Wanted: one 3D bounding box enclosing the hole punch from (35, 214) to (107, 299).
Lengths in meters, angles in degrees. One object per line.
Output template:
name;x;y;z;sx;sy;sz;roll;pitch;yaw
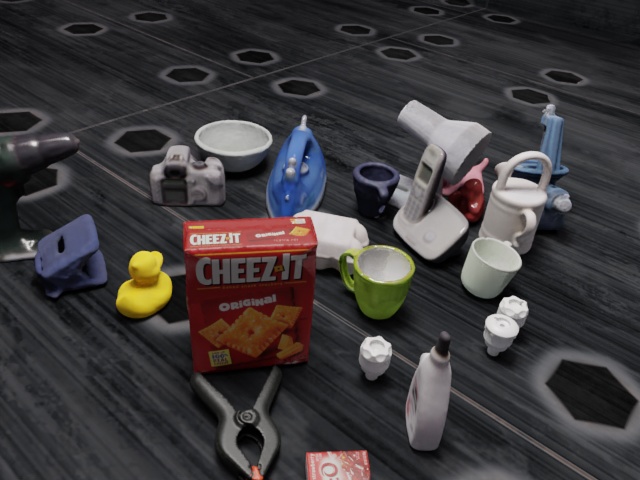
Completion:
hole punch;-0.396;0.022;0.904;0.101;0.091;0.108;-12;39;-23

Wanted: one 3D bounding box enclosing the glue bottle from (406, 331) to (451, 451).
glue bottle;0.135;0.174;0.692;0.037;0.173;0.078;2;36;-4

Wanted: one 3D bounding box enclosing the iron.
iron;-0.048;-0.136;1.128;0.118;0.141;0.258;6;36;2

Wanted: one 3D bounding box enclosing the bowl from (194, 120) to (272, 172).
bowl;-0.188;-0.195;1.248;0.167;0.075;0.167;4;36;-2

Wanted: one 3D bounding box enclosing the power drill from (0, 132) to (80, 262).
power drill;-0.493;-0.071;0.920;0.230;0.208;0.075;-7;37;-17

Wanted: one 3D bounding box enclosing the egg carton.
egg carton;0.009;0.004;1.003;0.150;0.069;0.107;10;36;7

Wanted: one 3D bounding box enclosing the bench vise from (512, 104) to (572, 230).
bench vise;0.460;-0.142;1.136;0.122;0.220;0.206;-10;38;-21

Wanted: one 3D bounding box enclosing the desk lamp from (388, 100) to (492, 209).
desk lamp;0.215;-0.155;1.128;0.202;0.214;0.118;27;41;28

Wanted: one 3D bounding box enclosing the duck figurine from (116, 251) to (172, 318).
duck figurine;-0.270;0.060;0.872;0.077;0.086;0.105;14;36;12

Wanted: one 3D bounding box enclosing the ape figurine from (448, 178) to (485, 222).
ape figurine;0.297;-0.082;1.141;0.076;0.092;0.077;-3;36;-12

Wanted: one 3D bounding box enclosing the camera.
camera;-0.260;-0.143;1.144;0.143;0.101;0.136;1;36;-6

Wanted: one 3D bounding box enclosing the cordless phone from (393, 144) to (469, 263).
cordless phone;0.208;-0.066;1.026;0.094;0.185;0.147;-15;40;-26

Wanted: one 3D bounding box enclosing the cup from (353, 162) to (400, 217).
cup;0.109;-0.086;1.119;0.092;0.095;0.117;-2;36;-10

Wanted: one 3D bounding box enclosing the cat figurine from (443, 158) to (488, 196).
cat figurine;0.295;-0.155;1.221;0.128;0.118;0.067;5;36;-1

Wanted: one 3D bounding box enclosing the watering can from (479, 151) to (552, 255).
watering can;0.360;-0.080;1.059;0.101;0.194;0.172;-12;39;-23
